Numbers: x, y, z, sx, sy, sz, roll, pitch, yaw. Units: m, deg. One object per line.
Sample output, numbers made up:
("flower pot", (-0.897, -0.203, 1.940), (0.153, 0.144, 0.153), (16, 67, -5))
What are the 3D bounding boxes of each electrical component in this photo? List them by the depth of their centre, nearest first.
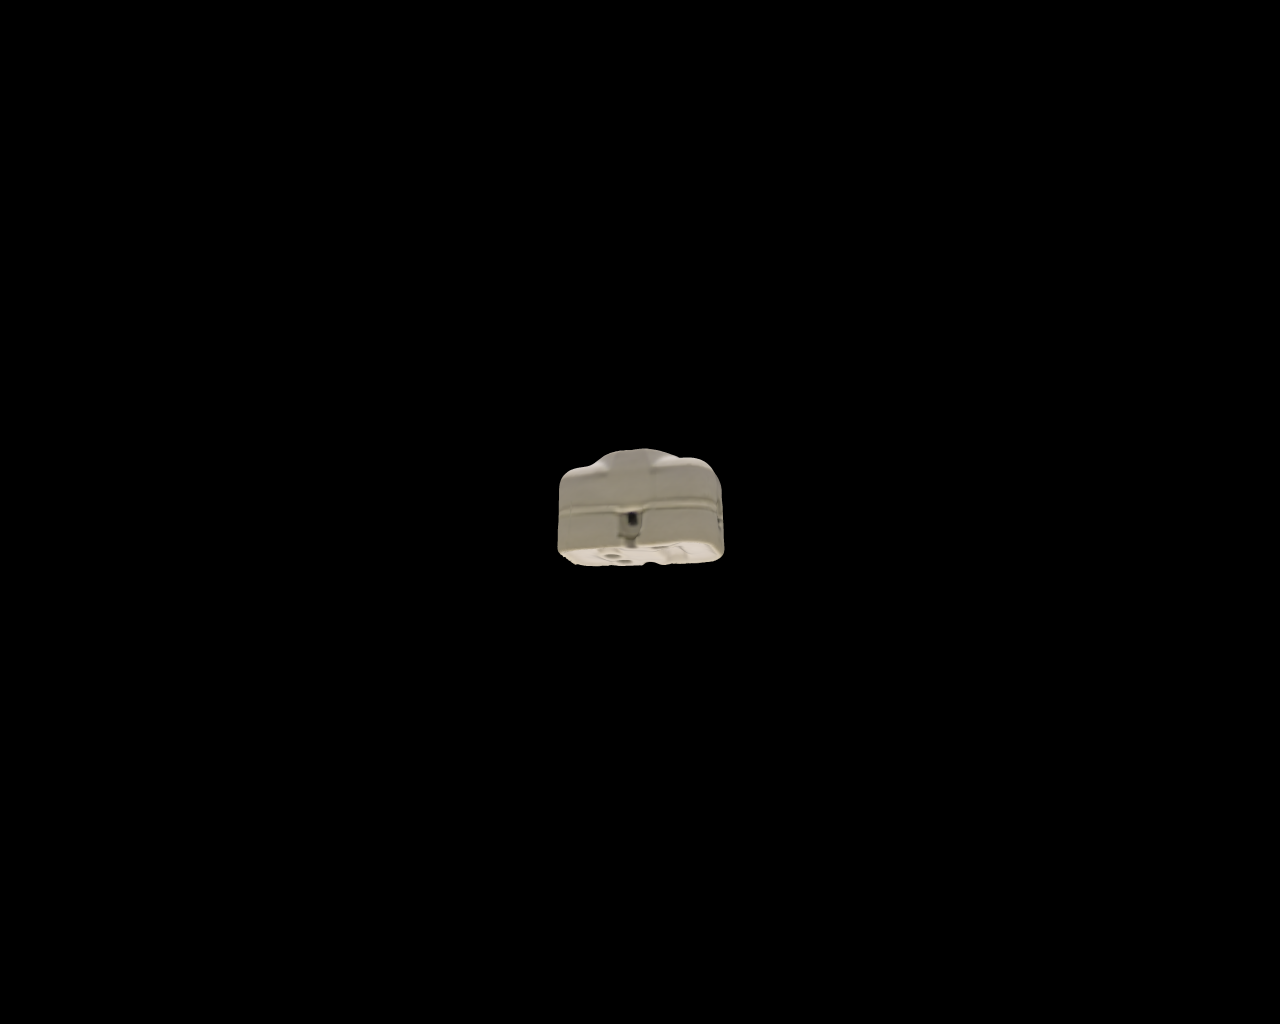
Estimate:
("electrical component", (0.001, -0.003, 0.650), (0.095, 0.059, 0.053), (-4, -15, 14))
